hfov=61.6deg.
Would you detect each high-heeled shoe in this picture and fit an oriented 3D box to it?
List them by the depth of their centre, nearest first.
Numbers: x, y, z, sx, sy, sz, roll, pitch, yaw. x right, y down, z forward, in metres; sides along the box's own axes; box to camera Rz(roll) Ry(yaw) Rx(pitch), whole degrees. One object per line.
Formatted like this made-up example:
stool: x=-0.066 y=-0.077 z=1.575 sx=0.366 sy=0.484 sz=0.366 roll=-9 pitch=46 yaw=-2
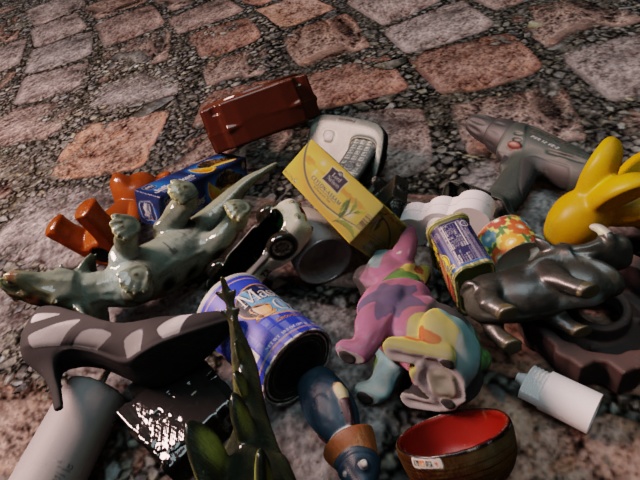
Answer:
high-heeled shoe: x=-0.227 y=0.100 z=0.631 sx=0.249 sy=0.086 sz=0.145 roll=-22 pitch=52 yaw=-7

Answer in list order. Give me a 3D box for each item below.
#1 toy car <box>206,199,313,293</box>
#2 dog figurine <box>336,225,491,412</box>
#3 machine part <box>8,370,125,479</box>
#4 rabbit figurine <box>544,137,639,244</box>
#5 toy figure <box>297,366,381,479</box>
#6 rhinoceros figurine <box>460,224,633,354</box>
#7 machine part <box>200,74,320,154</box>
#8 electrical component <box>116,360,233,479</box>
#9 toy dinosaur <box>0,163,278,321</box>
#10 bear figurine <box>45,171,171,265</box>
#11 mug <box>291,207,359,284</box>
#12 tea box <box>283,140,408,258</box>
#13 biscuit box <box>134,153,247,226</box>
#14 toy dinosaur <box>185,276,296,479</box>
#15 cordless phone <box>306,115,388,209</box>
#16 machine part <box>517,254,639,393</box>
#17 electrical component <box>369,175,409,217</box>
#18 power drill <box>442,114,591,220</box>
toy car: x=-0.090 y=0.027 z=0.737 sx=0.201 sy=0.056 sz=0.074 roll=-46 pitch=45 yaw=21
dog figurine: x=0.113 y=0.078 z=0.634 sx=0.192 sy=0.108 sz=0.219 roll=-6 pitch=38 yaw=33
machine part: x=-0.292 y=0.245 z=0.604 sx=0.079 sy=0.079 sz=0.243 roll=1 pitch=44 yaw=16
rabbit figurine: x=0.365 y=-0.041 z=0.663 sx=0.173 sy=0.162 sz=0.122 roll=-20 pitch=55 yaw=3
toy figure: x=0.024 y=0.202 z=0.569 sx=0.058 sy=0.064 sz=0.155 roll=-16 pitch=41 yaw=-17
rhinoceros figurine: x=0.252 y=0.049 z=0.586 sx=0.190 sy=0.073 sz=0.112 roll=-21 pitch=32 yaw=1
machine part: x=-0.112 y=-0.231 z=0.975 sx=0.201 sy=0.087 sz=0.201 roll=-23 pitch=15 yaw=-5
electrical component: x=-0.165 y=0.198 z=0.632 sx=0.134 sy=0.058 sz=0.115 roll=27 pitch=56 yaw=35
toy dinosaur: x=-0.222 y=0.021 z=0.775 sx=0.405 sy=0.192 sz=0.131 roll=-30 pitch=79 yaw=-39
bear figurine: x=-0.337 y=-0.059 z=0.894 sx=0.120 sy=0.131 sz=0.196 roll=-17 pitch=45 yaw=31
mug: x=-0.002 y=-0.002 z=0.777 sx=0.109 sy=0.080 sz=0.107 roll=-5 pitch=40 yaw=-27
tea box: x=0.035 y=-0.054 z=0.748 sx=0.068 sy=0.098 sz=0.170 roll=-47 pitch=53 yaw=8
biscuit box: x=-0.206 y=-0.085 z=0.889 sx=0.063 sy=0.059 sz=0.203 roll=17 pitch=34 yaw=29
toy dinosaur: x=-0.057 y=0.245 z=0.451 sx=0.105 sy=0.198 sz=0.472 roll=-14 pitch=45 yaw=-3
cordless phone: x=0.020 y=-0.115 z=0.887 sx=0.147 sy=0.088 sz=0.184 roll=17 pitch=60 yaw=29
machine part: x=0.316 y=0.086 z=0.612 sx=0.179 sy=0.056 sz=0.179 roll=-9 pitch=43 yaw=9
electrical component: x=0.095 y=-0.058 z=0.814 sx=0.045 sy=0.078 sz=0.102 roll=25 pitch=52 yaw=-11
power drill: x=0.273 y=-0.104 z=0.810 sx=0.232 sy=0.085 sz=0.207 roll=30 pitch=52 yaw=34
